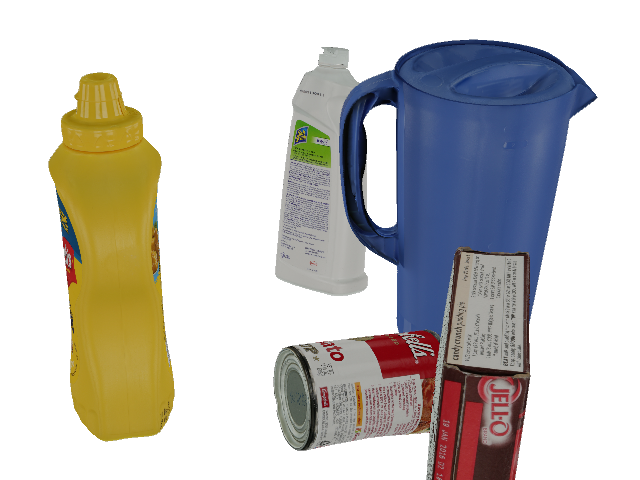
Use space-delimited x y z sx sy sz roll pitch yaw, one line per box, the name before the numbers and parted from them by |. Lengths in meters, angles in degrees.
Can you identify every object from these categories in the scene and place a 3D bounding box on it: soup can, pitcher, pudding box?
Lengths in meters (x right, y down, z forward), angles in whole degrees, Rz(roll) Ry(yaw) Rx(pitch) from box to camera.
soup can | 0.028 0.096 0.689 0.102 0.068 0.069 -4 2 -22
pitcher | 0.108 -0.025 0.830 0.149 0.243 0.144 24 37 34
pudding box | 0.070 0.066 0.471 0.039 0.090 0.113 7 26 6

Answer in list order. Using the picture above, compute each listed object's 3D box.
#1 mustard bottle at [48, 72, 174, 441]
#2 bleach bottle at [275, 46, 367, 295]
mustard bottle | -0.112 0.005 0.573 0.058 0.192 0.096 -4 26 -12
bleach bottle | 0.010 -0.075 1.123 0.103 0.251 0.067 15 16 35
